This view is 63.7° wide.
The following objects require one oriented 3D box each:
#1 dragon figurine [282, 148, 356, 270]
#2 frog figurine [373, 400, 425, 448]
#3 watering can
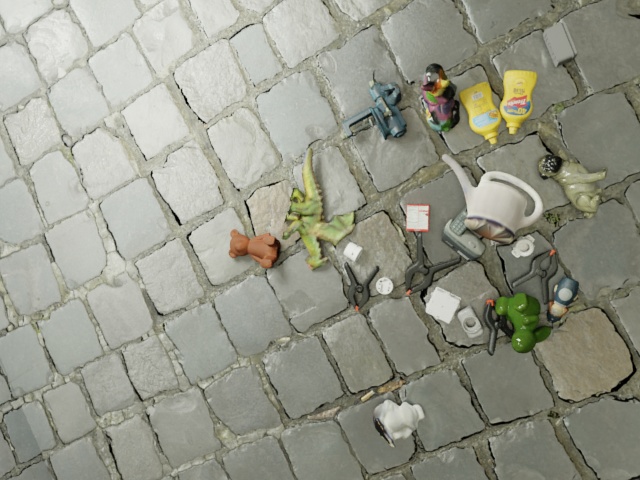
[{"bbox_3d":[0.005,-0.089,1.777,0.242,0.123,0.407,17,99,-4],"label":"dragon figurine"},{"bbox_3d":[0.263,0.597,1.733,0.161,0.120,0.139,-31,74,-21],"label":"frog figurine"},{"bbox_3d":[0.513,-0.123,1.600,0.349,0.102,0.227,24,72,9],"label":"watering can"}]
